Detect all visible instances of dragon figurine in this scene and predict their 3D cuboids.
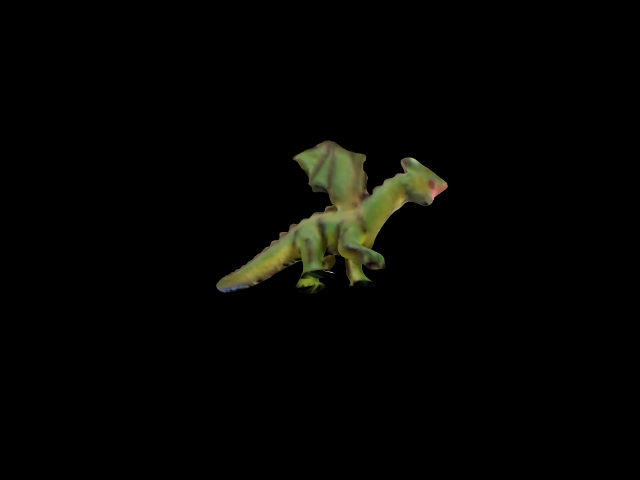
[{"bbox_3d":[0.003,-0.043,0.850,0.409,0.246,0.121,-6,-19,20],"label":"dragon figurine"}]
